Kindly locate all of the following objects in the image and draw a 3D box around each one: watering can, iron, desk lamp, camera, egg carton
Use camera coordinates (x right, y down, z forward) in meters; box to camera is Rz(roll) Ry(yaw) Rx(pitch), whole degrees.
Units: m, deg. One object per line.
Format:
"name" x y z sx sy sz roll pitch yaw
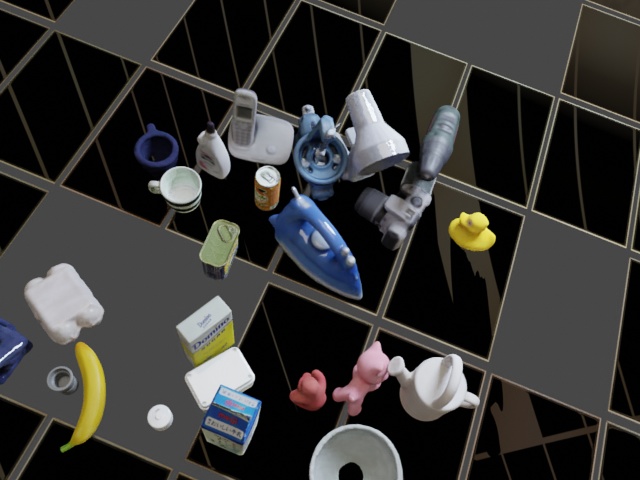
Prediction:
"watering can" 0.210 0.269 1.055 0.173 0.194 0.101 2 64 -7
"iron" 0.011 0.004 1.184 0.119 0.141 0.258 -37 75 -22
"desk lamp" 0.096 -0.214 1.260 0.118 0.213 0.203 -19 68 -16
"camera" 0.156 -0.075 1.265 0.136 0.101 0.143 33 65 8
"egg carton" -0.491 0.122 1.096 0.107 0.069 0.150 -37 74 -22

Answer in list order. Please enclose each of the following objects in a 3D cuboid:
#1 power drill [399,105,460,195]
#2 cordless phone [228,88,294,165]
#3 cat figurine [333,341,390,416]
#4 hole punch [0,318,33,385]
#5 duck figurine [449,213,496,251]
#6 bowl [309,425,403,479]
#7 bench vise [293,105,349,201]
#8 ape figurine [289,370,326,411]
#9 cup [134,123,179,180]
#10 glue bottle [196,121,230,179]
"power drill" 0.243 -0.176 1.266 0.075 0.208 0.230 21 63 3
"cordless phone" -0.129 -0.253 1.263 0.147 0.185 0.094 8 64 -4
"cat figurine" 0.087 0.261 1.084 0.067 0.118 0.128 36 65 10
"hole punch" -0.597 0.191 1.035 0.108 0.091 0.101 27 64 6
"duck figurine" 0.348 -0.026 1.277 0.104 0.086 0.077 27 64 5
"bowl" 0.059 0.422 1.027 0.167 0.075 0.167 3 64 -6
"bench vise" -0.014 -0.216 1.242 0.122 0.220 0.207 -26 70 -18
"ape figurine" -0.019 0.280 1.074 0.078 0.092 0.076 -20 69 -17
"cup" -0.354 -0.185 1.249 0.092 0.095 0.117 -15 67 -14
"glue bottle" -0.232 -0.200 1.229 0.078 0.173 0.037 28 64 6
